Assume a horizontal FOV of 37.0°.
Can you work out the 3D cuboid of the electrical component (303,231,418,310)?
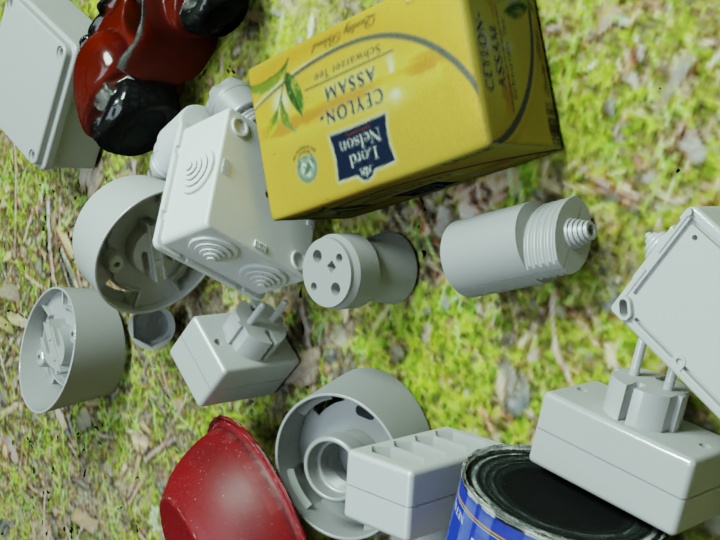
[{"bbox_3d":[0.000,0.000,0.637,0.045,0.055,0.045,4,96,44],"label":"electrical component"}]

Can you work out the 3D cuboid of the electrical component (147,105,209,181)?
[{"bbox_3d":[-0.127,-0.085,0.766,0.078,0.040,0.040,-32,71,42],"label":"electrical component"}]

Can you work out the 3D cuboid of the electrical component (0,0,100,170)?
[{"bbox_3d":[-0.249,-0.153,0.870,0.109,0.056,0.108,43,121,34],"label":"electrical component"}]

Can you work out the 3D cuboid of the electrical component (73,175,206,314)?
[{"bbox_3d":[-0.149,-0.018,0.754,0.064,0.099,0.099,28,112,46],"label":"electrical component"}]

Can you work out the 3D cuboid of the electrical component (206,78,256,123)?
[{"bbox_3d":[-0.075,-0.100,0.718,0.061,0.035,0.035,47,123,29],"label":"electrical component"}]

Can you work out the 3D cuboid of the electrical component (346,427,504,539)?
[{"bbox_3d":[0.037,0.134,0.590,0.047,0.083,0.075,11,101,44],"label":"electrical component"}]

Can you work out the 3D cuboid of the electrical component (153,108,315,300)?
[{"bbox_3d":[-0.072,-0.041,0.665,0.048,0.100,0.099,-17,55,40],"label":"electrical component"}]

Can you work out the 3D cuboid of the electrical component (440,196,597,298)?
[{"bbox_3d":[0.086,-0.013,0.559,0.081,0.043,0.043,-14,83,44],"label":"electrical component"}]

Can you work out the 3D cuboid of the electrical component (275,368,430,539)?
[{"bbox_3d":[-0.002,0.113,0.658,0.099,0.064,0.099,5,100,31],"label":"electrical component"}]

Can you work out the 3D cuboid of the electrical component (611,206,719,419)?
[{"bbox_3d":[0.164,0.015,0.471,0.096,0.061,0.061,50,125,30],"label":"electrical component"}]

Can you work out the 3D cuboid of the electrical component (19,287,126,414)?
[{"bbox_3d":[-0.236,0.062,0.868,0.099,0.064,0.099,4,96,44],"label":"electrical component"}]

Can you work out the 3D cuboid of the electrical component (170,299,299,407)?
[{"bbox_3d":[-0.073,0.045,0.705,0.076,0.066,0.047,-51,59,33],"label":"electrical component"}]

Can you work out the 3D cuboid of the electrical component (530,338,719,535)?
[{"bbox_3d":[0.135,0.070,0.514,0.083,0.047,0.075,24,109,41],"label":"electrical component"}]
